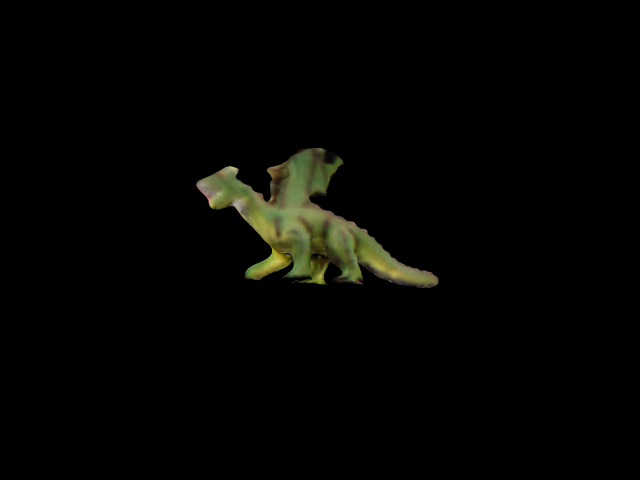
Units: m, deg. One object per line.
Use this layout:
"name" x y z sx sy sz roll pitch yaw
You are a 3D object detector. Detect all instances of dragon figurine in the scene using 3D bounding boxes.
"dragon figurine" 0.003 -0.043 0.850 0.410 0.246 0.121 4 -15 -18
